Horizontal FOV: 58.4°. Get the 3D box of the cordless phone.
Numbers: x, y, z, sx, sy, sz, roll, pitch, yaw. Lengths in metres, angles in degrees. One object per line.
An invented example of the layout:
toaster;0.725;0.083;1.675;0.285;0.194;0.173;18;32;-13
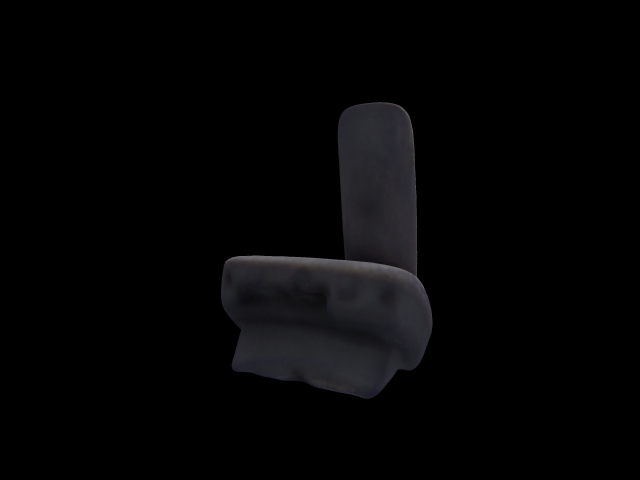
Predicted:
cordless phone;0.004;0.001;0.400;0.147;0.185;0.094;2;7;20
